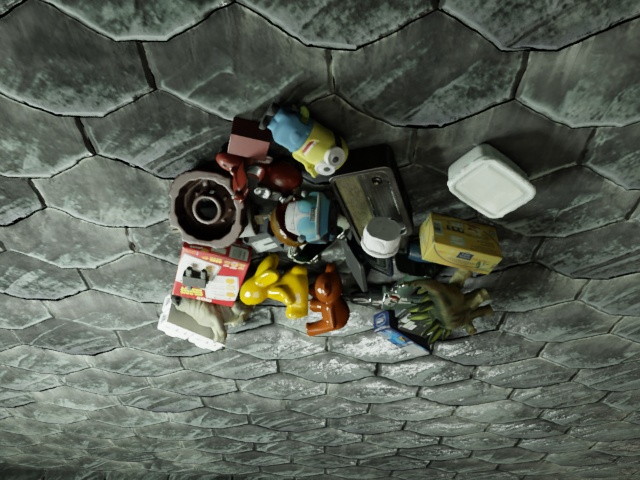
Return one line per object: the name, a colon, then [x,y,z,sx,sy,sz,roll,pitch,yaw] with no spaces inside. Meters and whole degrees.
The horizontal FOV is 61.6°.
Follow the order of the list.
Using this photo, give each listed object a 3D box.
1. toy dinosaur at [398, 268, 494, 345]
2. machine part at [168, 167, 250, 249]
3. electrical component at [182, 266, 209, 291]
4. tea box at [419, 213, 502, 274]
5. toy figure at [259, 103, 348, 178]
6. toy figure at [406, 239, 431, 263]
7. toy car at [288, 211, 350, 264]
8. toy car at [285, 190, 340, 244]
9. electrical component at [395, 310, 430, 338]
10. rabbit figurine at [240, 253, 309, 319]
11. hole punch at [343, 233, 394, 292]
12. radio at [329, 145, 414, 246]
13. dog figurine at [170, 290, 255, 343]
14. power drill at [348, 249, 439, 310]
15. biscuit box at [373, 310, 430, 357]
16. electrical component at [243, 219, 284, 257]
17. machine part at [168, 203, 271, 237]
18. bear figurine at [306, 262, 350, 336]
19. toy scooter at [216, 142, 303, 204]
toy dinosaur: [0.316,0.162,1.326,0.198,0.105,0.470,-38,141,3]
machine part: [-0.233,-0.069,1.134,0.179,0.056,0.179,2,108,8]
electrical component: [-0.303,0.097,1.312,0.063,0.021,0.094,11,140,-6]
tea box: [0.319,0.008,1.226,0.170,0.098,0.068,15,138,-12]
toy figure: [-0.024,-0.195,1.012,0.180,0.089,0.082,32,147,-19]
toy figure: [0.286,0.032,1.282,0.154,0.064,0.057,6,138,-5]
toy car: [-0.003,-0.004,1.262,0.073,0.056,0.201,18,140,-28]
toy car: [-0.019,-0.048,1.109,0.103,0.109,0.161,5,180,10]
electrical component: [0.280,0.213,1.509,0.134,0.058,0.115,24,134,-24]
rabbit figurine: [-0.117,0.122,1.359,0.173,0.122,0.162,-4,130,-5]
hole punch: [0.113,0.042,1.276,0.092,0.116,0.142,-26,137,-8]
radio: [0.114,-0.089,1.135,0.131,0.073,0.229,-11,140,17]
dog figurine: [-0.291,0.165,1.469,0.190,0.172,0.121,50,145,-6]
power drill: [0.201,0.115,1.376,0.232,0.086,0.207,6,137,-7]
biscuit box: [0.242,0.275,1.582,0.059,0.063,0.202,-30,130,34]
electrical component: [-0.115,-0.010,1.264,0.119,0.048,0.074,-21,135,26]
machine part: [-0.226,-0.039,1.212,0.243,0.079,0.079,-5,140,11]
bear figurine: [0.007,0.156,1.408,0.132,0.120,0.195,-7,138,17]
toy scooter: [-0.120,-0.117,1.066,0.184,0.135,0.075,17,136,-19]
